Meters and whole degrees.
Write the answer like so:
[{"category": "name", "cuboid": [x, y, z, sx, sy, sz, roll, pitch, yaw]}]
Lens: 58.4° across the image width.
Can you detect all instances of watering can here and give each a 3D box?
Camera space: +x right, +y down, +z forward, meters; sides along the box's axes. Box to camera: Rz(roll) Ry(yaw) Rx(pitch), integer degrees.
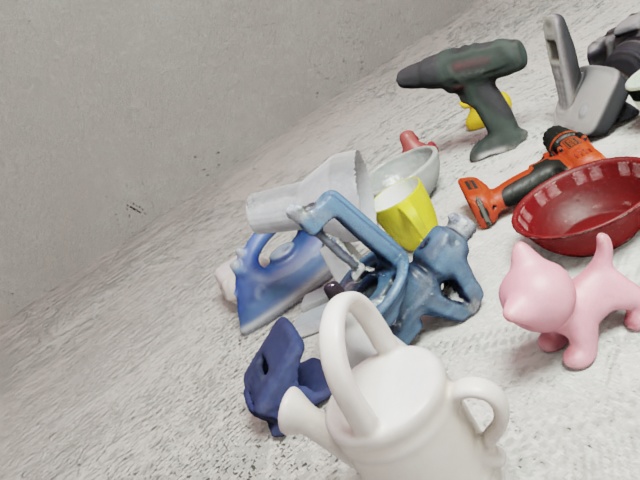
[{"category": "watering can", "cuboid": [0.047, 0.129, 0.431, 0.172, 0.194, 0.101, -29, 19, 10]}]

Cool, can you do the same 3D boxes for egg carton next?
[{"category": "egg carton", "cuboid": [-0.141, 0.071, 1.088, 0.107, 0.069, 0.150, -36, 19, -12]}]

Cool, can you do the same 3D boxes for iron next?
[{"category": "iron", "cuboid": [-0.067, 0.027, 0.966, 0.259, 0.142, 0.118, -40, 20, -23]}]

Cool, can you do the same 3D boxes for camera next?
[{"category": "camera", "cuboid": [0.517, -0.316, 0.975, 0.137, 0.101, 0.142, -43, 21, -29]}]

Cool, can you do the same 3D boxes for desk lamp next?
[{"category": "desk lamp", "cuboid": [0.007, 0.003, 0.791, 0.203, 0.214, 0.118, -25, 20, 20]}]

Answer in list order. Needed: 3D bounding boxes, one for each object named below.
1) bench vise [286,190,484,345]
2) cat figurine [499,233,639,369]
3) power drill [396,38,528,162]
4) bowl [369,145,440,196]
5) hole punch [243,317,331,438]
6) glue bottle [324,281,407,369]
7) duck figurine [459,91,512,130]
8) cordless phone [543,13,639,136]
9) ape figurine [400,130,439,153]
[{"category": "bench vise", "cuboid": [0.067, 0.019, 0.642, 0.208, 0.220, 0.121, -41, 20, -25]}, {"category": "cat figurine", "cuboid": [0.213, 0.045, 0.502, 0.128, 0.118, 0.067, -34, 18, -5]}, {"category": "power drill", "cuboid": [0.273, -0.253, 1.033, 0.229, 0.209, 0.076, -18, 23, 37]}, {"category": "bowl", "cuboid": [0.153, -0.099, 1.043, 0.167, 0.075, 0.167, -28, 18, 11]}, {"category": "hole punch", "cuboid": [-0.048, 0.158, 0.676, 0.101, 0.091, 0.108, -34, 18, -7]}, {"category": "glue bottle", "cuboid": [0.050, 0.107, 0.517, 0.078, 0.173, 0.037, -23, 20, 25]}, {"category": "duck figurine", "cuboid": [0.346, -0.293, 1.216, 0.104, 0.086, 0.077, -25, 20, 21]}, {"category": "cordless phone", "cuboid": [0.396, -0.257, 0.881, 0.094, 0.185, 0.147, -30, 18, 5]}, {"category": "ape figurine", "cuboid": [0.194, -0.184, 1.168, 0.077, 0.092, 0.076, -17, 23, 37]}]
